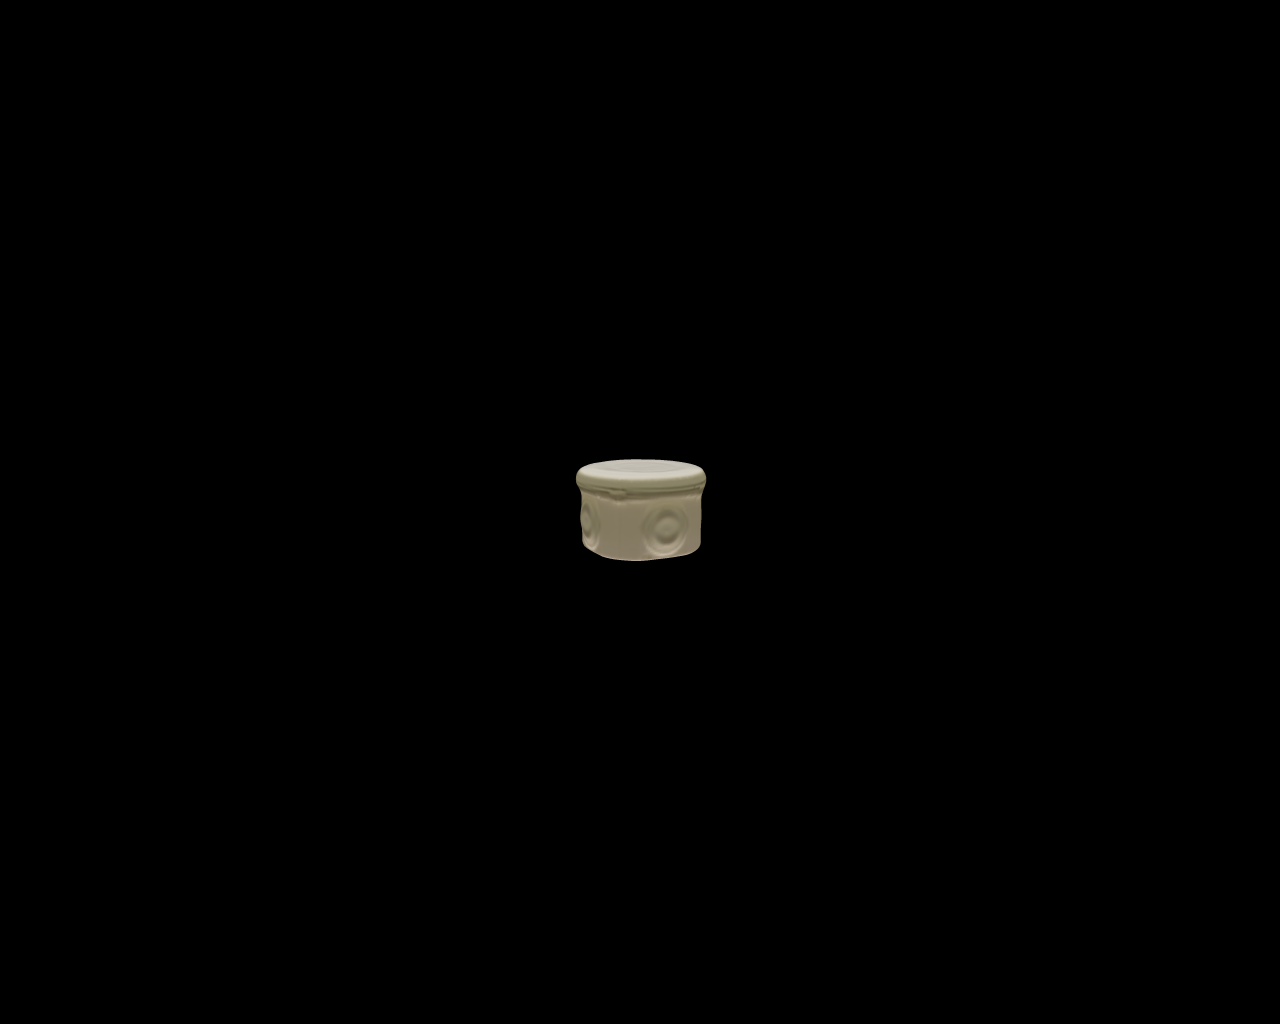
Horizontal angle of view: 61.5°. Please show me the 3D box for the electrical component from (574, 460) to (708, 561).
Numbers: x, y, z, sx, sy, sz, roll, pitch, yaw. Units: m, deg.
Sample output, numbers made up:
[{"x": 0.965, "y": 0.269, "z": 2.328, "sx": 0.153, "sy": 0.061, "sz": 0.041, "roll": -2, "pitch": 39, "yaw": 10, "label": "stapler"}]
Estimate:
[{"x": 0.001, "y": -0.003, "z": 0.650, "sx": 0.080, "sy": 0.051, "sz": 0.080, "roll": 0, "pitch": 11, "yaw": 0, "label": "electrical component"}]
